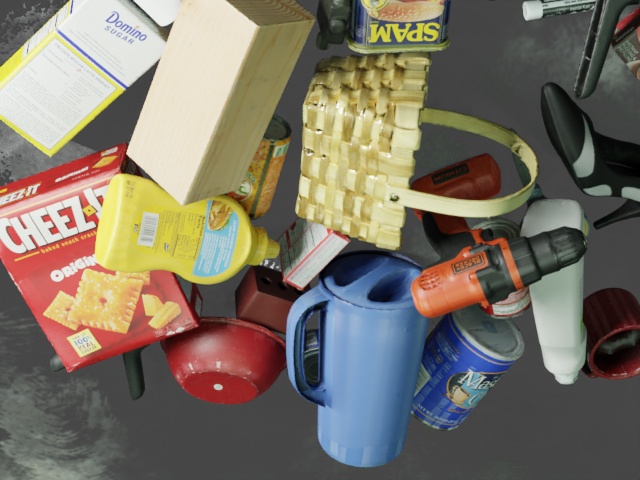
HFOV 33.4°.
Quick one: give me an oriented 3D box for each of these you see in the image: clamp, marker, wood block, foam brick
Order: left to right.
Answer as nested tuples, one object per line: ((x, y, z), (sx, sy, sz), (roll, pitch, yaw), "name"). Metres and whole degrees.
((-0.233, 0.122, 1.279), (0.120, 0.039, 0.172), (29, 120, -27), "clamp")
((-0.098, -0.146, 1.029), (0.090, 0.091, 0.206), (-21, 146, -49), "wood block")
((-0.055, 0.071, 1.256), (0.078, 0.053, 0.051), (19, 124, -23), "foam brick")
((0.265, -0.239, 1.072), (0.121, 0.020, 0.020), (-9, 130, -2), "marker")
((0.283, -0.247, 1.038), (0.210, 0.036, 0.164), (-38, 119, 9), "clamp")

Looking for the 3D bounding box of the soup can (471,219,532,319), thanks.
((0.212, 0.034, 1.255), (0.068, 0.068, 0.102), (-15, 129, 4), "soup can")

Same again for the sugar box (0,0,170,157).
((-0.237, -0.170, 1.038), (0.176, 0.048, 0.093), (-38, 124, 17), "sugar box")

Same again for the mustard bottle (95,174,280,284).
((-0.128, -0.005, 1.098), (0.191, 0.058, 0.096), (11, 93, -29), "mustard bottle")

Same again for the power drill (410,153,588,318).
((0.175, -0.012, 1.135), (0.184, 0.187, 0.057), (-20, 128, 9), "power drill")

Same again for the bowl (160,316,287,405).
((-0.116, 0.153, 1.278), (0.162, 0.055, 0.162), (5, 147, 3), "bowl")

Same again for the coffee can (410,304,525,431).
((0.171, 0.153, 1.323), (0.102, 0.103, 0.140), (20, 124, -23), "coffee can")

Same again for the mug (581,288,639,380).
((0.365, 0.123, 1.340), (0.093, 0.081, 0.117), (15, 125, -20), "mug")

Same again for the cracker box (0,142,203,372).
((-0.243, 0.024, 1.157), (0.164, 0.072, 0.213), (-19, 119, 6), "cracker box")

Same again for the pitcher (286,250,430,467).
((0.048, 0.145, 1.250), (0.149, 0.144, 0.243), (13, 119, 15), "pitcher")

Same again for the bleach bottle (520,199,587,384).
((0.280, 0.078, 1.250), (0.068, 0.102, 0.251), (1, 129, 20), "bleach bottle")

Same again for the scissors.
((0.264, -0.053, 1.226), (0.096, 0.016, 0.202), (-11, 130, -1), "scissors")

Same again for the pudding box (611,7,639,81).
((0.364, -0.200, 1.105), (0.090, 0.039, 0.113), (-38, 124, 21), "pudding box")

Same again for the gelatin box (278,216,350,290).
((-0.008, 0.002, 1.192), (0.030, 0.073, 0.089), (28, 120, -28), "gelatin box")

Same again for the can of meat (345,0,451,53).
((0.077, -0.231, 1.028), (0.102, 0.057, 0.084), (-3, 127, -7), "can of meat")

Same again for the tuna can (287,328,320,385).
((-0.001, 0.153, 1.342), (0.086, 0.034, 0.086), (-4, 129, -5), "tuna can")
